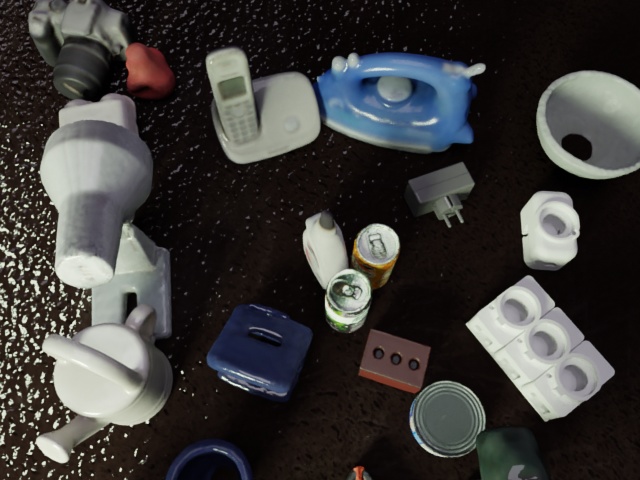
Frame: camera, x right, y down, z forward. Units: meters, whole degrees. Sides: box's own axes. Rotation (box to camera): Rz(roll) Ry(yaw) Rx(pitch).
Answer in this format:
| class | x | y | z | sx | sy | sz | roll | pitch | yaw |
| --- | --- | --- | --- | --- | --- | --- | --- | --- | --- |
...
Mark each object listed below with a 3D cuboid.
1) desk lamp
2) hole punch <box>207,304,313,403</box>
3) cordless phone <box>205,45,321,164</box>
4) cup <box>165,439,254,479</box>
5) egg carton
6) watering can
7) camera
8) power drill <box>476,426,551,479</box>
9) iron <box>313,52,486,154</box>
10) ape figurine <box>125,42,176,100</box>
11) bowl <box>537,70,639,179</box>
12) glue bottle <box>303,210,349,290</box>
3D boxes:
| class | x | y | z | sx | sy | sz | roll | pitch | yaw |
| --- | --- | --- | --- | --- | --- | --- | --- | --- | --- |
| desk lamp | -0.241 | -0.001 | 0.663 | 0.118 | 0.213 | 0.203 | -8 | 69 | -4 |
| hole punch | -0.070 | 0.128 | 0.681 | 0.108 | 0.091 | 0.101 | 18 | 69 | 6 |
| cordless phone | -0.075 | -0.191 | 0.756 | 0.147 | 0.185 | 0.094 | -21 | 70 | -9 |
| cup | -0.122 | 0.276 | 0.619 | 0.091 | 0.095 | 0.118 | 39 | 73 | 14 |
| egg carton | -0.301 | -0.131 | 0.791 | 0.107 | 0.069 | 0.150 | -12 | 69 | -6 |
| watering can | -0.231 | 0.148 | 0.614 | 0.101 | 0.194 | 0.173 | 3 | 68 | 1 |
| camera | -0.356 | -0.281 | 0.833 | 0.143 | 0.101 | 0.137 | 8 | 68 | 2 |
| power drill | 0.190 | 0.302 | 0.553 | 0.075 | 0.208 | 0.229 | -7 | 68 | -3 |
| iron | 0.096 | -0.211 | 0.791 | 0.258 | 0.141 | 0.118 | 8 | 68 | 2 |
| ape figurine | -0.252 | -0.249 | 0.827 | 0.076 | 0.092 | 0.078 | 36 | 72 | 13 |
| bowl | 0.378 | -0.151 | 0.808 | 0.167 | 0.075 | 0.167 | 0 | 68 | -1 |
| glue bottle | 0.006 | 0.002 | 0.688 | 0.037 | 0.173 | 0.078 | -27 | 71 | -11 |
